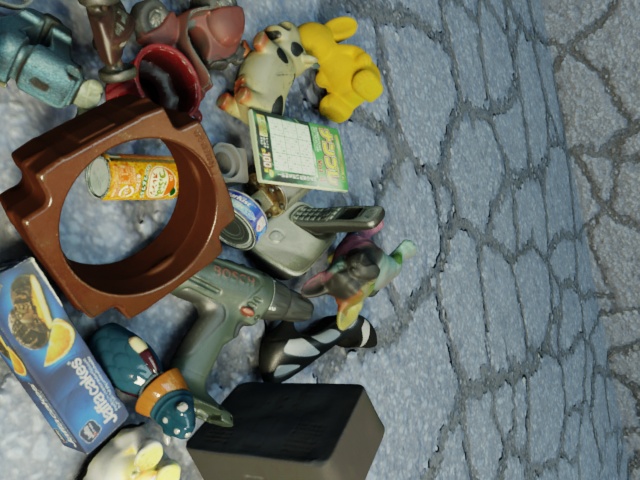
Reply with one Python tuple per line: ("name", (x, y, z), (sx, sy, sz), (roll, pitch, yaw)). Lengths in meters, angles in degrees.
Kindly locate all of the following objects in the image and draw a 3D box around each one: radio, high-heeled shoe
("radio", (-0.043, 0.245, 0.668), (0.131, 0.230, 0.073), (-46, 119, -49))
("high-heeled shoe", (0.008, 0.183, 0.855), (0.248, 0.086, 0.145), (30, 63, -37))

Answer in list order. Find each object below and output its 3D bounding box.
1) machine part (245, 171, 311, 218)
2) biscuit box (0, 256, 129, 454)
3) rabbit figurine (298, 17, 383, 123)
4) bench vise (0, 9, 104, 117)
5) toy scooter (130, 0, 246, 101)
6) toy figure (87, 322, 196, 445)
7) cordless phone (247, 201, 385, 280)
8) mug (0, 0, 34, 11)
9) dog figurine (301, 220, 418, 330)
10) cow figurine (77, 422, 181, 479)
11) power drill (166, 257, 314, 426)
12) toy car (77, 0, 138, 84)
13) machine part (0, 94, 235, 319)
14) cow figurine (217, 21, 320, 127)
("machine part", (-0.040, -0.108, 0.852), (0.243, 0.079, 0.079), (-46, 118, -43))
("biscuit box", (-0.274, 0.118, 0.542), (0.059, 0.063, 0.202), (-42, 115, -43))
("rabbit figurine", (0.026, -0.321, 0.943), (0.173, 0.122, 0.162), (31, 56, -27))
("bench vise", (-0.312, -0.150, 0.469), (0.223, 0.129, 0.241), (39, 23, -31))
("toy scooter", (-0.162, -0.263, 0.736), (0.184, 0.075, 0.135), (-36, 111, -43))
("toy figure", (-0.187, 0.152, 0.583), (0.154, 0.064, 0.058), (38, 49, 13))
("cordless phone", (-0.002, -0.002, 0.794), (0.146, 0.184, 0.088), (-47, 123, -44))
("mug", (-0.316, -0.295, 0.557), (0.107, 0.081, 0.109), (-7, 94, -58))
("dog figurine", (0.046, 0.061, 0.844), (0.108, 0.191, 0.219), (44, 44, 4))
("cow figurine", (-0.232, 0.269, 0.554), (0.167, 0.098, 0.068), (-46, 126, -23))
("power drill", (-0.117, 0.128, 0.695), (0.232, 0.086, 0.207), (32, 66, -29))
("toy car", (-0.226, -0.233, 0.575), (0.053, 0.202, 0.089), (-13, 125, -19))
("machine part", (-0.204, -0.035, 0.570), (0.201, 0.087, 0.201), (-39, 134, -26))
("cow figurine", (-0.071, -0.257, 0.835), (0.127, 0.086, 0.195), (35, 61, -44))
